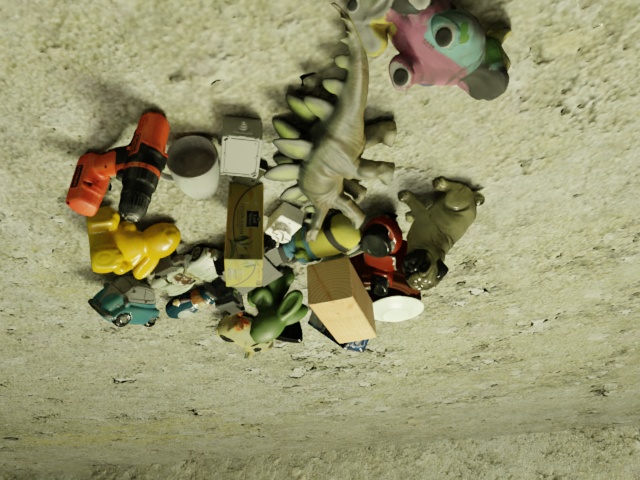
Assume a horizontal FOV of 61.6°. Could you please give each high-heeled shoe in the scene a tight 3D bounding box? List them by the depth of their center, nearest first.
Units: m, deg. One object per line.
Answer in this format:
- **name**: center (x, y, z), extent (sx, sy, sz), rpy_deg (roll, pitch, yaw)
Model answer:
- **high-heeled shoe**: center (-0.089, 0.227, 1.320), extent (0.086, 0.249, 0.145), rpy_deg (-38, 124, -13)

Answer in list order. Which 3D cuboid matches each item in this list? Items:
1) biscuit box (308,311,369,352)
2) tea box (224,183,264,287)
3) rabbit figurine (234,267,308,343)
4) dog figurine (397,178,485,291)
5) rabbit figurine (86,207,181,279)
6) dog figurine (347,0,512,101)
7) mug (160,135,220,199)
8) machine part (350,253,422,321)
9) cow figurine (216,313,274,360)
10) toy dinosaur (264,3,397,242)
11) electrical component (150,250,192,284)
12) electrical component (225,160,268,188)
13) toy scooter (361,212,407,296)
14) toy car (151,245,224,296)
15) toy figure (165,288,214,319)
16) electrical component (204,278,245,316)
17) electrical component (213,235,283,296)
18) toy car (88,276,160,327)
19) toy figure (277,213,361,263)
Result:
- **biscuit box**: center (0.045, 0.214, 1.324), extent (0.063, 0.059, 0.203), rpy_deg (20, 180, -29)
- **tea box**: center (-0.136, -0.010, 0.973), extent (0.068, 0.170, 0.098), rpy_deg (2, 144, -6)
- **rabbit figurine**: center (-0.108, 0.153, 1.220), extent (0.159, 0.170, 0.121), rpy_deg (-7, 147, 7)
- **dog figurine**: center (0.232, -0.003, 0.993), extent (0.172, 0.191, 0.121), rpy_deg (-21, 143, 22)
- **rabbit figurine**: center (-0.361, 0.016, 1.055), extent (0.173, 0.122, 0.162), rpy_deg (-12, 153, -20)
- **dog figurine**: center (0.159, -0.262, 0.688), extent (0.219, 0.191, 0.108), rpy_deg (-18, 162, -48)
- **mug**: center (-0.217, -0.110, 0.900), extent (0.110, 0.081, 0.107), rpy_deg (-7, 156, -3)
- **machine part**: center (0.120, 0.114, 1.255), extent (0.201, 0.087, 0.201), rpy_deg (19, 142, -29)
- **cow figurine**: center (-0.198, 0.259, 1.452), extent (0.127, 0.085, 0.194), rpy_deg (-30, 141, 25)
- **toy dinosaur**: center (0.020, -0.143, 0.849), extent (0.199, 0.105, 0.470), rpy_deg (9, 140, -11)
- **electrical component**: center (-0.321, 0.046, 1.134), extent (0.102, 0.078, 0.045), rpy_deg (-30, 158, 27)
- **electrical component**: center (-0.125, -0.119, 0.944), extent (0.094, 0.021, 0.063), rpy_deg (18, 141, -29)
- **toy scooter**: center (0.138, 0.012, 1.089), extent (0.075, 0.135, 0.183), rpy_deg (14, 134, 26)
- **toy car**: center (-0.288, 0.069, 1.184), extent (0.202, 0.056, 0.073), rpy_deg (-24, 141, 29)
- **toy figure**: center (-0.305, 0.150, 1.308), extent (0.155, 0.057, 0.064), rpy_deg (-21, -179, 23)
- **electrical component**: center (-0.220, 0.121, 1.238), extent (0.048, 0.075, 0.119), rpy_deg (-19, 148, 7)
- **electrical component**: center (-0.141, 0.049, 1.134), extent (0.134, 0.058, 0.114), rpy_deg (-32, 144, 6)
- **toy car**: center (-0.433, 0.136, 1.229), extent (0.161, 0.109, 0.103), rpy_deg (19, 99, -54)
- **toy figure**: center (-0.002, 0.000, 1.073), extent (0.180, 0.082, 0.089), rpy_deg (-10, 162, 23)
